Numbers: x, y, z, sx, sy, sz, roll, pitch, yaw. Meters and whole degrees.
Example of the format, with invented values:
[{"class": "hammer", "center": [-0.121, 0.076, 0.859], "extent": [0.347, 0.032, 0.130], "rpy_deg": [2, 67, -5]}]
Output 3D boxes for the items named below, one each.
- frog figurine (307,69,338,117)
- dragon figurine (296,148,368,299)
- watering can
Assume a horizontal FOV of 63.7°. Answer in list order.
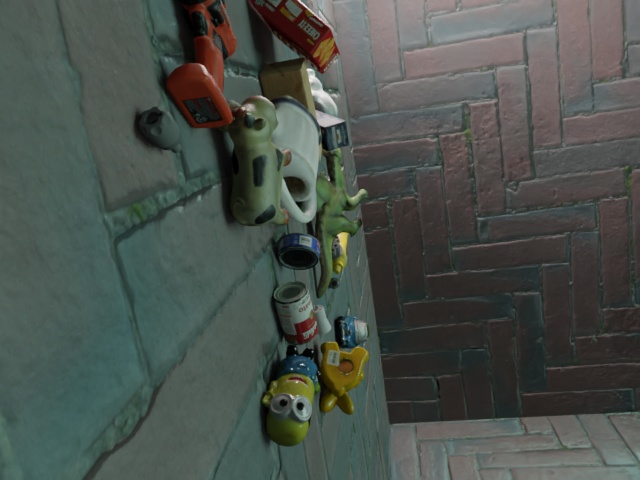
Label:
[{"class": "frog figurine", "center": [-0.009, -0.384, 1.409], "extent": [0.137, 0.123, 0.159], "rpy_deg": [6, 90, -61]}, {"class": "dragon figurine", "center": [0.004, -0.068, 1.353], "extent": [0.240, 0.122, 0.415], "rpy_deg": [33, 66, -50]}, {"class": "watering can", "center": [-0.072, -0.182, 0.954], "extent": [0.340, 0.103, 0.230], "rpy_deg": [59, 27, -48]}]
